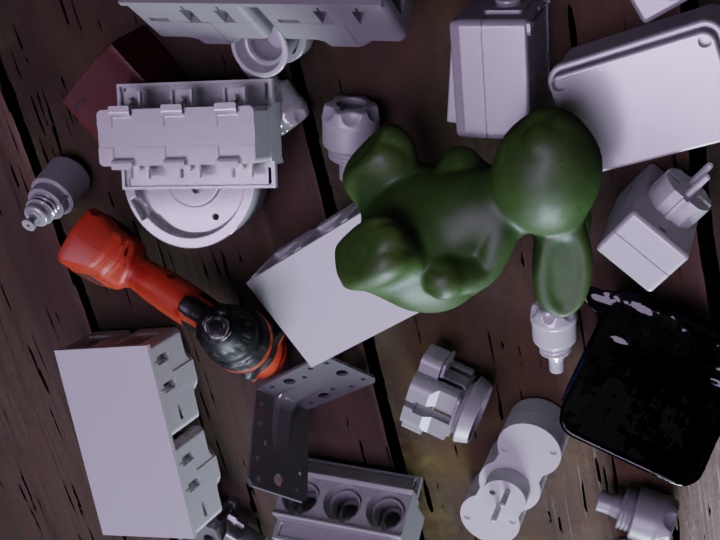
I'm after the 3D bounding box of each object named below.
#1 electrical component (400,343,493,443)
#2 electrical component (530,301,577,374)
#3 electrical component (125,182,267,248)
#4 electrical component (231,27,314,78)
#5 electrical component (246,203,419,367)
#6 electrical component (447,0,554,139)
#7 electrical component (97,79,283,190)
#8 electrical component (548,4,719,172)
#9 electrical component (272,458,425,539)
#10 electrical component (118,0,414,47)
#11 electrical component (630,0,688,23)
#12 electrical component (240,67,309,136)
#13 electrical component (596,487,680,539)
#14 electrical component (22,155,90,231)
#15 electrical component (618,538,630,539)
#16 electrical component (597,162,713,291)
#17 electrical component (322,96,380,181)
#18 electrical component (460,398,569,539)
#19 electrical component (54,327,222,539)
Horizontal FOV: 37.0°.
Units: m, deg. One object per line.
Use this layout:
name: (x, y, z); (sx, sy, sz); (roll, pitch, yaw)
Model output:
electrical component: (0.072, 0.105, 0.875); (0.057, 0.058, 0.078); (23, 125, 14)
electrical component: (0.149, 0.051, 0.822); (0.035, 0.035, 0.061); (4, 122, 23)
electrical component: (-0.125, -0.074, 0.852); (0.108, 0.060, 0.108); (2, 99, 13)
electrical component: (-0.061, -0.169, 0.778); (0.045, 0.055, 0.045); (11, 121, 19)
electrical component: (0.000, 0.000, 0.843); (0.150, 0.061, 0.089); (-30, 103, 34)
electrical component: (0.092, -0.142, 0.720); (0.061, 0.061, 0.096); (5, 120, 22)
electrical component: (-0.124, -0.098, 0.783); (0.121, 0.063, 0.078); (0, 98, 14)
electrical component: (0.188, -0.115, 0.695); (0.113, 0.057, 0.078); (-13, 112, 30)
electrical component: (-0.008, 0.219, 0.968); (0.121, 0.078, 0.063); (5, 149, 22)
electrical component: (-0.054, -0.210, 0.714); (0.186, 0.060, 0.105); (6, 78, 21)
electrical component: (0.175, -0.187, 0.647); (0.047, 0.076, 0.065); (-26, 105, 34)
electrical component: (-0.068, -0.133, 0.815); (0.035, 0.035, 0.061); (-34, 98, 35)
electrical component: (0.222, 0.195, 0.866); (0.062, 0.043, 0.043); (17, 123, 18)
electrical component: (-0.264, -0.063, 0.921); (0.040, 0.078, 0.040); (14, 137, 13)
electrical component: (0.227, 0.260, 0.895); (0.055, 0.055, 0.047); (-2, 120, 25)
electrical component: (0.206, -0.041, 0.712); (0.047, 0.083, 0.075); (39, 126, -1)
electrical component: (-0.007, -0.096, 0.803); (0.043, 0.043, 0.062); (12, 123, 18)
electrical component: (0.123, 0.176, 0.881); (0.052, 0.073, 0.138); (27, 125, 8)
electrical component: (-0.202, 0.150, 1.004); (0.105, 0.060, 0.186); (-5, 104, 27)
